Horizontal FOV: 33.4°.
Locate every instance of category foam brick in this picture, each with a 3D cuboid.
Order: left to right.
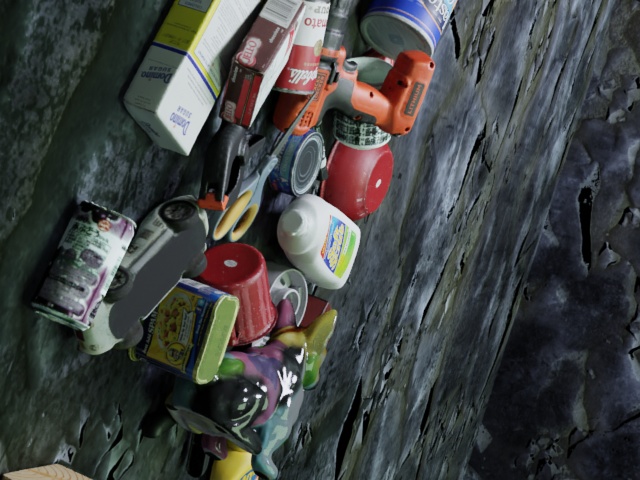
[{"bbox_3d":[-0.015,0.116,1.490,0.053,0.051,0.078,-61,158,-26],"label":"foam brick"}]

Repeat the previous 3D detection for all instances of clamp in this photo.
[{"bbox_3d":[-0.134,0.170,1.263,0.210,0.036,0.164,-65,156,-14],"label":"clamp"},{"bbox_3d":[-0.090,-0.090,1.114,0.120,0.039,0.171,71,30,-54],"label":"clamp"}]

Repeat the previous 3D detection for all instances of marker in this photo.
[{"bbox_3d":[-0.003,-0.119,1.363,0.020,0.020,0.121,-57,155,-32],"label":"marker"}]

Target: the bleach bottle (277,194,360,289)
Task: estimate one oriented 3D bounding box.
[{"bbox_3d":[-0.009,0.002,1.344,0.250,0.068,0.102,29,81,-76],"label":"bleach bottle"}]

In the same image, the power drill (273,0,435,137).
[{"bbox_3d":[0.044,-0.202,1.252,0.187,0.057,0.184,7,114,-37],"label":"power drill"}]

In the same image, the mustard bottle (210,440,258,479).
[{"bbox_3d":[-0.115,0.324,1.411,0.096,0.058,0.192,-26,131,-61],"label":"mustard bottle"}]

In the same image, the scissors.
[{"bbox_3d":[-0.061,-0.073,1.210,0.201,0.016,0.096,-51,162,-15],"label":"scissors"}]

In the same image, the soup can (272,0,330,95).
[{"bbox_3d":[-0.031,-0.214,1.146,0.068,0.069,0.102,-23,128,-63],"label":"soup can"}]

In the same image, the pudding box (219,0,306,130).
[{"bbox_3d":[-0.058,-0.178,1.049,0.113,0.039,0.090,-63,179,-34],"label":"pudding box"}]

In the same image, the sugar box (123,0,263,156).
[{"bbox_3d":[-0.116,-0.177,0.997,0.176,0.048,0.093,-62,160,-14],"label":"sugar box"}]

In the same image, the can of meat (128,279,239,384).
[{"bbox_3d":[-0.141,0.091,1.109,0.057,0.084,0.102,10,98,-68],"label":"can of meat"}]

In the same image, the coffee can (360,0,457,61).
[{"bbox_3d":[0.126,-0.317,1.397,0.140,0.103,0.102,-64,158,-18],"label":"coffee can"}]

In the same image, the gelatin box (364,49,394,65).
[{"bbox_3d":[0.073,-0.213,1.455,0.073,0.030,0.089,-44,147,-50],"label":"gelatin box"}]

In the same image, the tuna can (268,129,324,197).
[{"bbox_3d":[-0.029,-0.096,1.298,0.086,0.034,0.086,-51,151,-43],"label":"tuna can"}]

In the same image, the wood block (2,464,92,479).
[{"bbox_3d":[-0.265,0.326,0.992,0.090,0.091,0.206,13,95,-69],"label":"wood block"}]

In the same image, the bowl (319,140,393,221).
[{"bbox_3d":[0.059,-0.089,1.494,0.161,0.055,0.162,-50,151,-42],"label":"bowl"}]

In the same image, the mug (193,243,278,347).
[{"bbox_3d":[-0.097,0.065,1.176,0.117,0.093,0.081,-86,173,-52],"label":"mug"}]
